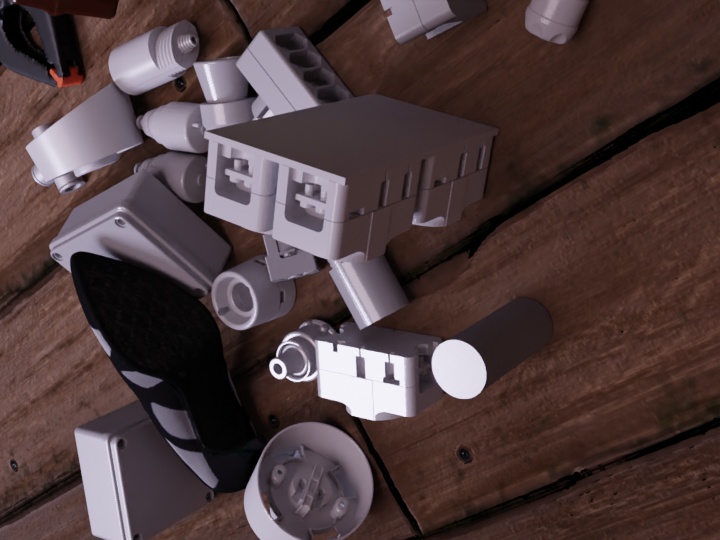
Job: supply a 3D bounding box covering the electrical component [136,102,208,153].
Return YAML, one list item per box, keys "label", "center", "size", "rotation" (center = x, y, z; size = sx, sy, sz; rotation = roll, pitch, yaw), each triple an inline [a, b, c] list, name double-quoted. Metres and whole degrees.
- label: "electrical component"
  center: [-0.154, -0.120, 0.893]
  size: [0.078, 0.040, 0.040]
  rotation: [10, 110, 33]

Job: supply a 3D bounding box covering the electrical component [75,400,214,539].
- label: "electrical component"
  center: [-0.193, 0.177, 0.974]
  size: [0.056, 0.109, 0.108]
  rotation: [5, 108, 37]

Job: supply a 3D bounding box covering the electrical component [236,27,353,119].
- label: "electrical component"
  center: [-0.057, -0.128, 0.817]
  size: [0.083, 0.047, 0.076]
  rotation: [53, 127, 10]

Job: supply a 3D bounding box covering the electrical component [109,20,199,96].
- label: "electrical component"
  center: [-0.163, -0.175, 0.880]
  size: [0.081, 0.043, 0.043]
  rotation: [-14, 96, 37]

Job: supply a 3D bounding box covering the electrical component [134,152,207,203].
- label: "electrical component"
  center: [-0.159, -0.080, 0.910]
  size: [0.078, 0.040, 0.040]
  rotation: [12, 111, 33]

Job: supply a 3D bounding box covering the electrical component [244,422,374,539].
- label: "electrical component"
  center: [-0.043, 0.182, 0.878]
  size: [0.099, 0.099, 0.064]
  rotation: [46, 132, 15]

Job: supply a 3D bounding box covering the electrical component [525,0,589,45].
- label: "electrical component"
  center: [0.129, -0.176, 0.677]
  size: [0.035, 0.035, 0.061]
  rotation: [34, 119, 22]

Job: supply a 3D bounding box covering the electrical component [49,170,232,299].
- label: "electrical component"
  center: [-0.186, -0.017, 0.911]
  size: [0.109, 0.056, 0.109]
  rotation: [-22, 126, 38]

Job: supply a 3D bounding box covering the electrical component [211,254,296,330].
- label: "electrical component"
  center: [-0.089, 0.019, 0.887]
  size: [0.055, 0.047, 0.055]
  rotation: [12, 111, 32]

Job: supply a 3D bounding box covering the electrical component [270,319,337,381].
- label: "electrical component"
  center: [-0.047, 0.069, 0.864]
  size: [0.048, 0.062, 0.048]
  rotation: [12, 111, 32]

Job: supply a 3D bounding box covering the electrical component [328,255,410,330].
- label: "electrical component"
  center: [0.000, 0.000, 0.820]
  size: [0.043, 0.043, 0.081]
  rotation: [-31, 86, 38]

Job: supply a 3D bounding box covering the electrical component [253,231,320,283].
- label: "electrical component"
  center: [-0.057, -0.022, 0.848]
  size: [0.048, 0.066, 0.055]
  rotation: [-15, 87, 0]

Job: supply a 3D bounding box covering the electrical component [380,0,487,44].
- label: "electrical component"
  center: [0.043, -0.205, 0.718]
  size: [0.056, 0.050, 0.089]
  rotation: [-20, 93, 38]

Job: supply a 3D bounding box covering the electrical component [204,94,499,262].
- label: "electrical component"
  center: [-0.003, -0.064, 0.710]
  size: [0.105, 0.186, 0.060]
  rotation: [21, 116, 29]

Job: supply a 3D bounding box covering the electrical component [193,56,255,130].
- label: "electrical component"
  center: [-0.106, -0.139, 0.850]
  size: [0.045, 0.045, 0.055]
  rotation: [3, 107, 35]

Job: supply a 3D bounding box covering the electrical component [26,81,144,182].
- label: "electrical component"
  center: [-0.236, -0.117, 0.920]
  size: [0.099, 0.099, 0.064]
  rotation: [-15, 102, 38]

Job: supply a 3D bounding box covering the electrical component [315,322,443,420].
- label: "electrical component"
  center: [0.015, 0.079, 0.830]
  size: [0.089, 0.050, 0.055]
  rotation: [8, 109, 34]
